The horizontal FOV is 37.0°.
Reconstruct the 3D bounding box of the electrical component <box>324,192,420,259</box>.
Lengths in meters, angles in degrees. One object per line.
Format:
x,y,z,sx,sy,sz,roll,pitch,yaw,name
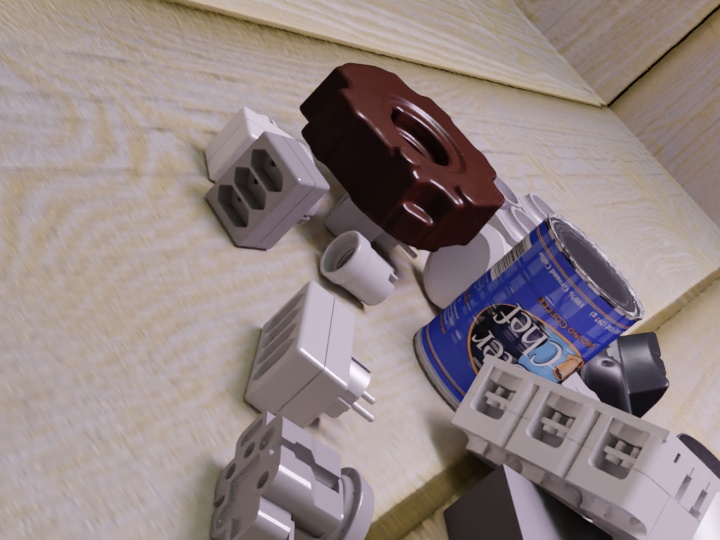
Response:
0.021,-0.040,0.878,0.076,0.047,0.083,45,26,-6,electrical component

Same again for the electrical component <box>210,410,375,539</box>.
-0.031,0.111,0.509,0.057,0.058,0.078,35,24,-20,electrical component

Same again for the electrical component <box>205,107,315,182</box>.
-0.075,-0.089,0.794,0.066,0.047,0.076,31,26,-34,electrical component

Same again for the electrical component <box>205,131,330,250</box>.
-0.053,-0.052,0.744,0.047,0.066,0.077,55,23,22,electrical component

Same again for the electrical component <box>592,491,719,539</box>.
0.214,0.204,0.736,0.108,0.108,0.060,34,30,-28,electrical component

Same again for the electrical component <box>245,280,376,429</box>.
-0.019,0.061,0.631,0.076,0.047,0.083,40,22,-16,electrical component

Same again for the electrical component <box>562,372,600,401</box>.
0.162,0.117,0.863,0.056,0.050,0.089,20,34,-49,electrical component

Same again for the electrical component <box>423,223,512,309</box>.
0.098,0.004,0.909,0.051,0.080,0.080,32,25,-43,electrical component

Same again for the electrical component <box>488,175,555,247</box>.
0.166,-0.035,1.127,0.186,0.060,0.105,18,35,-51,electrical component

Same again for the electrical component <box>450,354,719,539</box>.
0.143,0.122,0.703,0.150,0.061,0.089,21,-14,47,electrical component

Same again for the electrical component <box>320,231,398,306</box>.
0.000,0.000,0.789,0.046,0.040,0.040,40,21,-31,electrical component
